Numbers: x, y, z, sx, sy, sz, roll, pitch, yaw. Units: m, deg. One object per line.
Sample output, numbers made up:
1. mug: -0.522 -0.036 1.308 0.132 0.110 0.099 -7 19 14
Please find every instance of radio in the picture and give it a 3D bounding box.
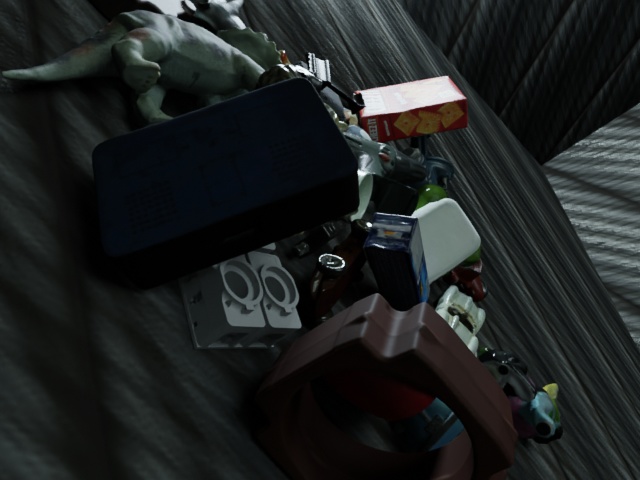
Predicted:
1. radio: -0.089 -0.058 0.506 0.073 0.230 0.131 82 -13 -62

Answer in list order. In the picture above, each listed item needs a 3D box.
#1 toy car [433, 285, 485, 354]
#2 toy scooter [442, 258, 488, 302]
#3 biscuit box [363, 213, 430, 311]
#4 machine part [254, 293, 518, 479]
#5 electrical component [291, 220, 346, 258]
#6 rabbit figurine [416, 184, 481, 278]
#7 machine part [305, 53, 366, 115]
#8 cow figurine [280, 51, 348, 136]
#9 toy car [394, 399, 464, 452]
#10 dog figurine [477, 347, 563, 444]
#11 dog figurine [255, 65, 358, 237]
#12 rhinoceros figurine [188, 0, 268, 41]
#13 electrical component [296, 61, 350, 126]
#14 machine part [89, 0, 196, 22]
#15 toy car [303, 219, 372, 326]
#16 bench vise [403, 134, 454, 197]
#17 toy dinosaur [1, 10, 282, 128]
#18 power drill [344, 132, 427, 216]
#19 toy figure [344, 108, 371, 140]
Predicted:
1. toy car: 0.201 0.123 0.797 0.073 0.056 0.202 42 27 6
2. toy scooter: 0.277 0.041 1.095 0.135 0.075 0.184 4 60 -54
3. biscuit box: 0.115 0.044 0.762 0.202 0.063 0.059 66 37 -53
4. machine part: 0.058 0.165 0.501 0.201 0.201 0.087 48 29 -10
5. electrical component: -0.002 -0.002 0.735 0.021 0.063 0.094 57 30 4
6. rabbit figurine: 0.198 -0.026 1.010 0.159 0.121 0.170 9 64 -25
7. machine part: 0.027 -0.287 0.995 0.138 0.039 0.084 32 30 -32
8. cow figurine: -0.030 -0.210 0.866 0.195 0.085 0.127 52 -1 43
9. toy car: 0.151 0.206 0.704 0.103 0.109 0.161 44 16 19
10. dog figurine: 0.340 0.265 0.918 0.219 0.108 0.191 4 53 -60
11. dog figurine: -0.041 -0.119 0.668 0.121 0.173 0.190 -25 113 -29
12. rhinoceros figurine: -0.170 -0.354 0.867 0.190 0.073 0.112 53 39 -6
13. electrical component: -0.016 -0.264 1.005 0.134 0.058 0.115 17 43 -48
14. machine part: -0.259 -0.358 0.746 0.179 0.056 0.179 35 34 -29
15. toy car: 0.025 0.038 0.712 0.053 0.089 0.202 24 28 13
16. bench vise: 0.218 -0.172 1.166 0.223 0.129 0.240 35 51 -44
17. toy dinosaur: -0.177 -0.215 0.663 0.404 0.131 0.192 6 41 -48
18. power drill: 0.108 -0.111 0.922 0.232 0.086 0.207 19 35 -17
19. toy figure: 0.062 -0.208 1.064 0.064 0.058 0.154 85 -16 -63
